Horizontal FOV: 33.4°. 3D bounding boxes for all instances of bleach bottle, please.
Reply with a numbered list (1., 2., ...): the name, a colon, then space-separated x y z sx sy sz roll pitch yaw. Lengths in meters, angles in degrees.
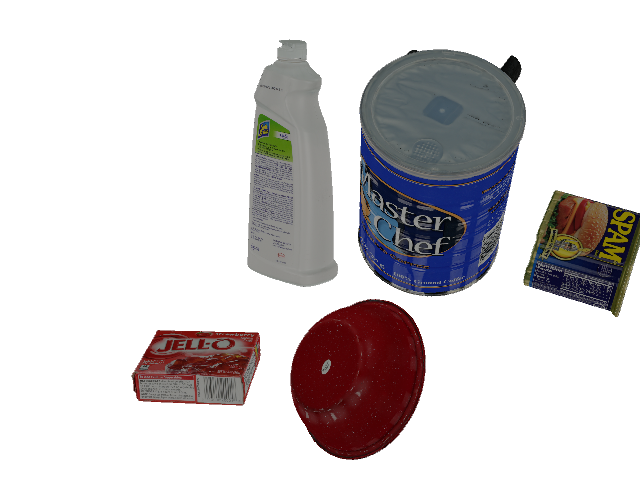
1. bleach bottle: -0.027 -0.084 1.133 0.103 0.251 0.067 16 22 37

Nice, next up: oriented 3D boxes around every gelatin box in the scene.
1. gelatin box: -0.098 0.100 0.856 0.089 0.030 0.073 1 22 8

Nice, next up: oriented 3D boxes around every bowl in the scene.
1. bowl: 0.022 0.127 1.033 0.162 0.162 0.055 0 -19 46

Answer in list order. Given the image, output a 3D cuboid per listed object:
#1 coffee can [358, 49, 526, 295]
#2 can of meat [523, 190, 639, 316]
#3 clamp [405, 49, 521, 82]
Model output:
1. coffee can: 0.077 -0.042 0.715 0.103 0.103 0.140 0 -34 2
2. can of meat: 0.230 0.008 0.925 0.084 0.057 0.102 17 45 16
3. clamp: 0.137 -0.131 1.041 0.120 0.039 0.171 4 45 4
